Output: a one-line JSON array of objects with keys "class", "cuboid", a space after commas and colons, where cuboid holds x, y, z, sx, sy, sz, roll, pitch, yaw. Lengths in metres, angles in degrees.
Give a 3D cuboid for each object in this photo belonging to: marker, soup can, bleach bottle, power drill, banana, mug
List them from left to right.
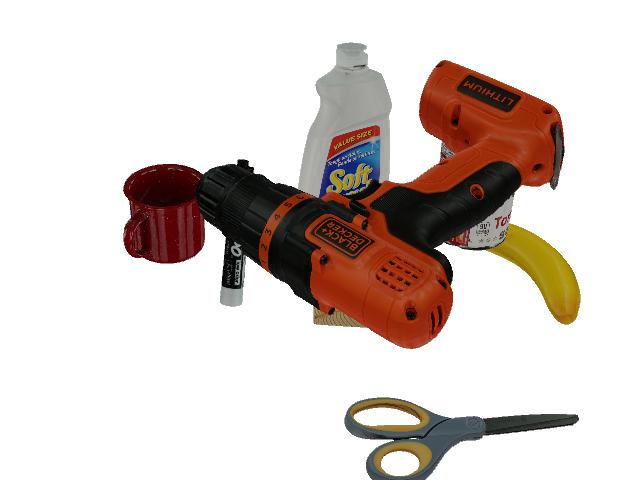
[{"class": "mug", "cuboid": [-0.178, -0.022, 1.191, 0.093, 0.081, 0.117, 19, 39, 22]}, {"class": "marker", "cuboid": [-0.069, -0.006, 0.873, 0.020, 0.121, 0.020, 6, 13, -2]}, {"class": "bleach bottle", "cuboid": [0.019, -0.075, 1.086, 0.102, 0.251, 0.068, -3, 26, -9]}, {"class": "power drill", "cuboid": [0.041, -0.034, 0.645, 0.185, 0.057, 0.187, 32, 59, 32]}, {"class": "soup can", "cuboid": [0.131, -0.051, 0.899, 0.068, 0.102, 0.068, 3, 32, -2]}, {"class": "banana", "cuboid": [0.204, 0.024, 1.067, 0.069, 0.037, 0.198, -34, 37, -14]}]

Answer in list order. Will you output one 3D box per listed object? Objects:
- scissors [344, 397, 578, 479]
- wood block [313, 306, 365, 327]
[{"class": "scissors", "cuboid": [0.119, 0.170, 0.882, 0.201, 0.016, 0.096, 7, 41, -1]}, {"class": "wood block", "cuboid": [0.044, 0.048, 1.649, 0.091, 0.090, 0.206, 3, 23, 4]}]
